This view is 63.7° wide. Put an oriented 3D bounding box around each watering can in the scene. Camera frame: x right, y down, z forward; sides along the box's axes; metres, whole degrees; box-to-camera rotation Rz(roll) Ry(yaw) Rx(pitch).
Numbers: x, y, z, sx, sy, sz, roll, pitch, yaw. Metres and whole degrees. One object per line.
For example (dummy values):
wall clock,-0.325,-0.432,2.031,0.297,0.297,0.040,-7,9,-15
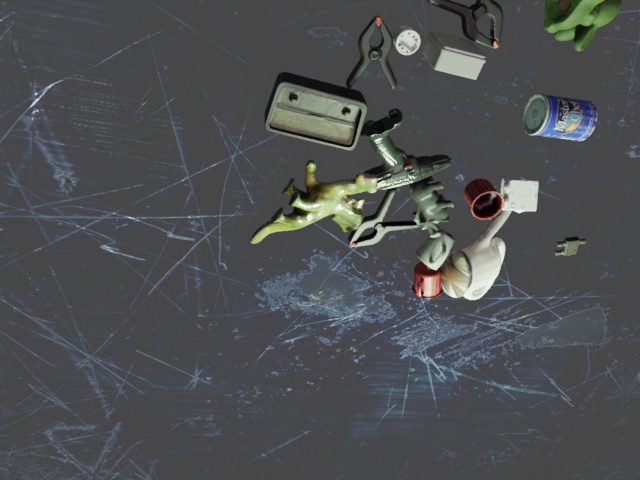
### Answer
watering can,0.467,0.041,1.512,0.226,0.105,0.340,-16,125,-31

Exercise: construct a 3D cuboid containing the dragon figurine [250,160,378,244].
dragon figurine,0.004,-0.069,1.378,0.241,0.125,0.403,23,137,-24
